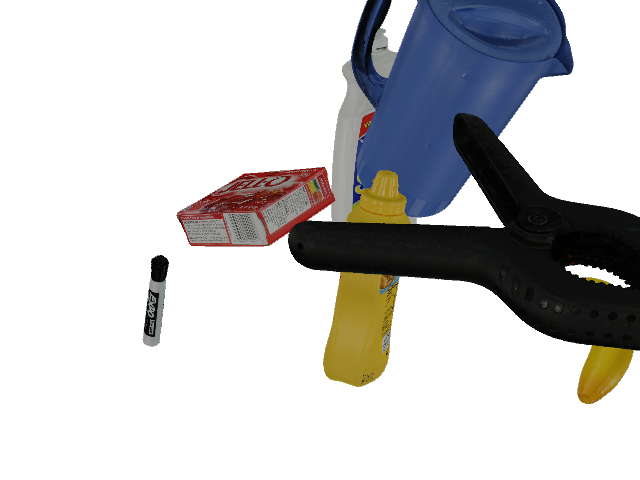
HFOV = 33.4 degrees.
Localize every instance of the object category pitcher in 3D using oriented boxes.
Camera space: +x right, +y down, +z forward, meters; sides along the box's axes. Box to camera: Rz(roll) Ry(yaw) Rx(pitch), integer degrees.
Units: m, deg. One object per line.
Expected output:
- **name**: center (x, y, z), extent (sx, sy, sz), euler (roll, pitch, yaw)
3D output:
- **pitcher**: center (0.109, -0.138, 1.001), extent (0.144, 0.149, 0.243), euler (-8, -33, -26)

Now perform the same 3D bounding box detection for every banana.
- **banana**: center (0.269, 0.087, 1.024), extent (0.070, 0.037, 0.197), euler (-29, 22, 18)

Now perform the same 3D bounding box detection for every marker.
- **marker**: center (-0.179, 0.065, 1.158), extent (0.020, 0.121, 0.020), euler (8, 36, -6)

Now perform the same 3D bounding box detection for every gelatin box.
- **gelatin box**: center (-0.046, -0.024, 0.756), extent (0.089, 0.030, 0.073), euler (0, 26, 45)

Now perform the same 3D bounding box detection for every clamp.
- **clamp**: center (0.099, 0.006, 0.546), extent (0.164, 0.036, 0.210), euler (-30, 46, -32)

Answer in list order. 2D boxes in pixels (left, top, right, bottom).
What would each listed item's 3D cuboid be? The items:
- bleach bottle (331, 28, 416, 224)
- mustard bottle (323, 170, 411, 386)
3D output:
- **bleach bottle**: center (0.054, -0.105, 1.169), extent (0.102, 0.251, 0.068), euler (-9, 25, -11)
- **mustard bottle**: center (0.046, 0.030, 0.969), extent (0.058, 0.192, 0.096), euler (14, 21, 15)
